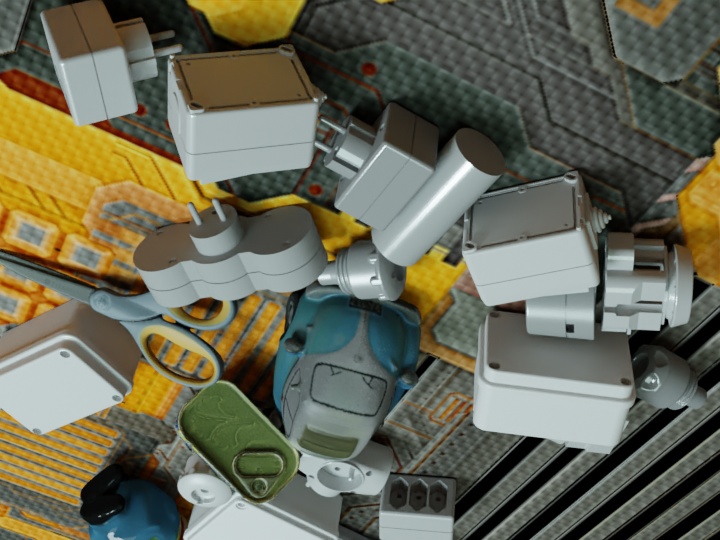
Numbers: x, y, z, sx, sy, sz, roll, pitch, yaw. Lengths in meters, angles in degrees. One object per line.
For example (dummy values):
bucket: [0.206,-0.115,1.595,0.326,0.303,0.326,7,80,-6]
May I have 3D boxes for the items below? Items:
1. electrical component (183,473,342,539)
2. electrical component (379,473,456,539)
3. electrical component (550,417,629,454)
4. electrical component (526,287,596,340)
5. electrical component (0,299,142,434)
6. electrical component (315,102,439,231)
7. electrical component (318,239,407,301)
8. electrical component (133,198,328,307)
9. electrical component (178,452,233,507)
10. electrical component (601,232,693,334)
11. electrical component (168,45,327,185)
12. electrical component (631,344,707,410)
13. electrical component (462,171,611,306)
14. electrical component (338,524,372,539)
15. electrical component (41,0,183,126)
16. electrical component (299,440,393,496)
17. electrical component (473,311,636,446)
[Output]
electrical component: [-0.090,0.233,1.001,0.109,0.056,0.109,30,130,-19]
electrical component: [0.052,0.229,0.977,0.066,0.047,0.076,3,128,6]
electrical component: [0.177,0.116,0.858,0.055,0.048,0.066,8,134,-8]
electrical component: [0.144,0.021,0.767,0.047,0.055,0.055,1,133,13]
electrical component: [-0.244,0.080,0.880,0.113,0.057,0.078,-23,126,27]
electrical component: [0.002,-0.075,0.701,0.077,0.047,0.065,27,131,-16]
electrical component: [0.000,0.000,0.776,0.062,0.048,0.048,-5,133,23]
electrical component: [-0.099,-0.021,0.765,0.138,0.052,0.073,-8,131,16]
electrical component: [-0.132,0.174,0.948,0.048,0.062,0.048,4,134,4]
electrical component: [0.198,0.010,0.745,0.057,0.058,0.078,2,133,10]
electrical component: [-0.067,-0.096,0.669,0.096,0.061,0.061,-8,137,-18]
electrical component: [0.236,0.086,0.820,0.062,0.043,0.043,28,131,-18]
electrical component: [0.123,-0.019,0.725,0.096,0.061,0.061,-12,130,19]
electrical component: [-0.013,0.301,1.054,0.113,0.057,0.078,29,131,-18]
electrical component: [-0.149,-0.133,0.664,0.077,0.065,0.047,-17,135,-15]
electrical component: [-0.022,0.173,0.942,0.077,0.044,0.079,23,132,-12]
electrical component: [0.143,0.079,0.801,0.113,0.078,0.057,7,127,3]
